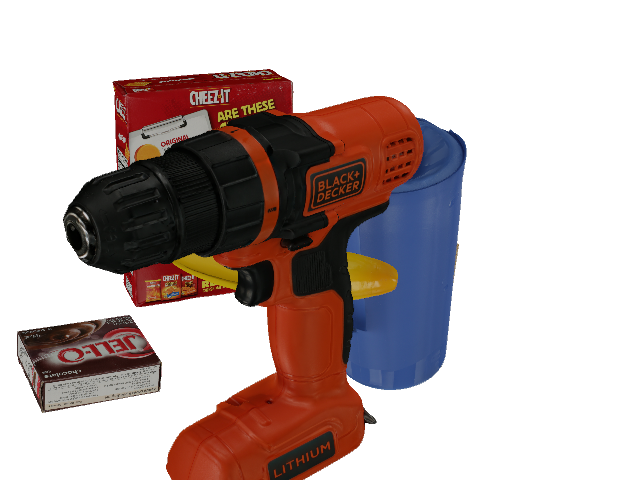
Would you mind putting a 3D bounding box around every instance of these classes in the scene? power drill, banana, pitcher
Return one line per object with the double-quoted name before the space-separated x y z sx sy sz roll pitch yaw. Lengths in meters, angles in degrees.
"power drill" -0.031 0.033 0.493 0.184 0.188 0.057 -19 37 -37
"banana" -0.048 0.006 0.691 0.198 0.037 0.069 19 37 32
"pitcher" 0.055 0.021 0.962 0.149 0.243 0.145 -5 36 -2

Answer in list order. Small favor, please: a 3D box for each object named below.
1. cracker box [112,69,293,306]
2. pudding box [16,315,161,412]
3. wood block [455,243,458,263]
"cracker box" -0.114 -0.053 1.047 0.164 0.214 0.072 -8 23 -21
"pudding box" -0.213 0.112 0.982 0.113 0.039 0.090 -9 29 -26
"wood block" 0.038 0.037 1.186 0.206 0.091 0.090 13 24 17
